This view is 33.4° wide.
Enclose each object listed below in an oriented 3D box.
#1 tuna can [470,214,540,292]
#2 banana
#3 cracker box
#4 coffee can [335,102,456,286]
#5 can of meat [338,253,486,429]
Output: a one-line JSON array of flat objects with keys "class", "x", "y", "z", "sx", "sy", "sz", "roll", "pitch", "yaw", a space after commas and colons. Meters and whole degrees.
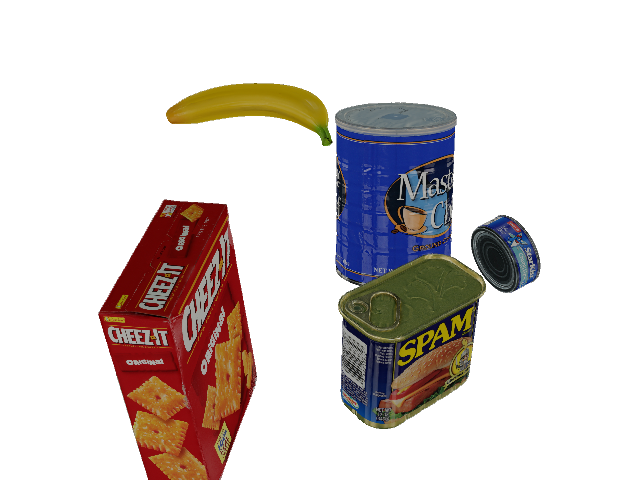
[{"class": "tuna can", "x": 0.211, "y": 0.016, "z": 1.224, "sx": 0.033, "sy": 0.086, "sz": 0.086, "roll": -26, "pitch": 10, "yaw": -21}, {"class": "banana", "x": -0.073, "y": -0.148, "z": 1.185, "sx": 0.198, "sy": 0.037, "sz": 0.069, "roll": 8, "pitch": 43, "yaw": 18}, {"class": "cracker box", "x": -0.118, "y": 0.096, "z": 0.961, "sx": 0.072, "sy": 0.214, "sz": 0.164, "roll": 3, "pitch": 37, "yaw": 13}, {"class": "coffee can", "x": 0.064, "y": -0.040, "z": 0.923, "sx": 0.103, "sy": 0.140, "sz": 0.103, "roll": 0, "pitch": 19, "yaw": 0}, {"class": "can of meat", "x": 0.061, "y": 0.069, "z": 0.728, "sx": 0.101, "sy": 0.084, "sz": 0.058, "roll": -24, "pitch": 42, "yaw": -32}]
